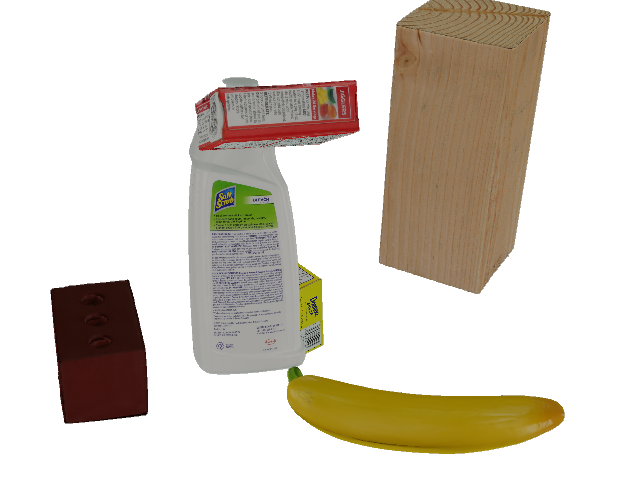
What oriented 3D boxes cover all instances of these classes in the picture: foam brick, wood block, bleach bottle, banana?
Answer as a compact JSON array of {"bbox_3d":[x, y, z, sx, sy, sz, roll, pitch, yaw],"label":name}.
[{"bbox_3d":[-0.140,0.070,0.674,0.053,0.051,0.078,-6,34,-16],"label":"foam brick"},{"bbox_3d":[0.109,-0.075,0.832,0.091,0.206,0.090,18,35,23],"label":"wood block"},{"bbox_3d":[-0.061,-0.012,0.908,0.102,0.251,0.068,-4,21,-16],"label":"bleach bottle"},{"bbox_3d":[0.056,0.111,0.701,0.198,0.037,0.069,7,32,21],"label":"banana"}]

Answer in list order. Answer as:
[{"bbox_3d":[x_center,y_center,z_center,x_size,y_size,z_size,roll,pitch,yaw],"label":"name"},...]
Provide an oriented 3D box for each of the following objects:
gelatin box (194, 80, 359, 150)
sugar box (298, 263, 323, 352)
[{"bbox_3d":[-0.026,-0.067,0.579,0.073,0.030,0.089,-5,3,-14],"label":"gelatin box"},{"bbox_3d":[-0.067,0.047,1.184,0.048,0.093,0.176,-23,40,-30],"label":"sugar box"}]
